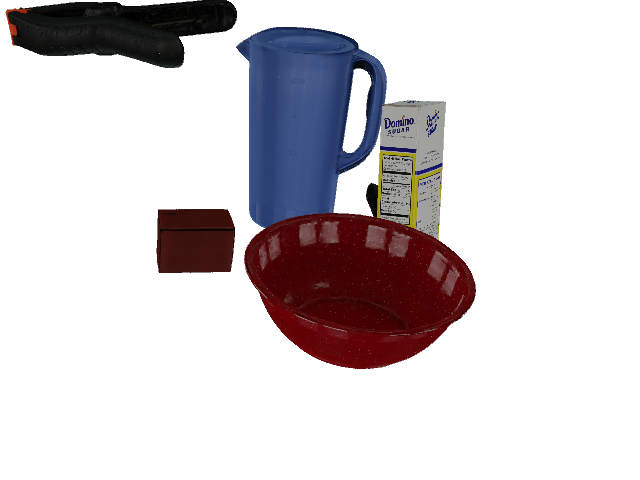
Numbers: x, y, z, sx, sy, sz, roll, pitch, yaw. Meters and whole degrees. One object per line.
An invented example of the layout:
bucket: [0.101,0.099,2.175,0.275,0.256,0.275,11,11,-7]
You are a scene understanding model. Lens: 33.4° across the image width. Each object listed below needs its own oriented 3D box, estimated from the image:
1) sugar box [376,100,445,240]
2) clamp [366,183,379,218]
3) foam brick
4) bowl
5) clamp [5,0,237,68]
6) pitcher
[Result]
sugar box: [0.088,-0.048,1.047,0.048,0.176,0.093,4,10,22]
clamp: [0.077,0.015,1.244,0.164,0.036,0.210,-22,52,-40]
foam brick: [-0.132,0.000,1.120,0.078,0.051,0.053,-1,25,-11]
bowl: [0.025,0.041,0.749,0.162,0.055,0.162,6,29,-3]
clamp: [-0.150,-0.161,0.802,0.172,0.039,0.120,11,23,22]
pitcher: [-0.019,-0.134,1.319,0.144,0.243,0.149,-10,28,-29]
